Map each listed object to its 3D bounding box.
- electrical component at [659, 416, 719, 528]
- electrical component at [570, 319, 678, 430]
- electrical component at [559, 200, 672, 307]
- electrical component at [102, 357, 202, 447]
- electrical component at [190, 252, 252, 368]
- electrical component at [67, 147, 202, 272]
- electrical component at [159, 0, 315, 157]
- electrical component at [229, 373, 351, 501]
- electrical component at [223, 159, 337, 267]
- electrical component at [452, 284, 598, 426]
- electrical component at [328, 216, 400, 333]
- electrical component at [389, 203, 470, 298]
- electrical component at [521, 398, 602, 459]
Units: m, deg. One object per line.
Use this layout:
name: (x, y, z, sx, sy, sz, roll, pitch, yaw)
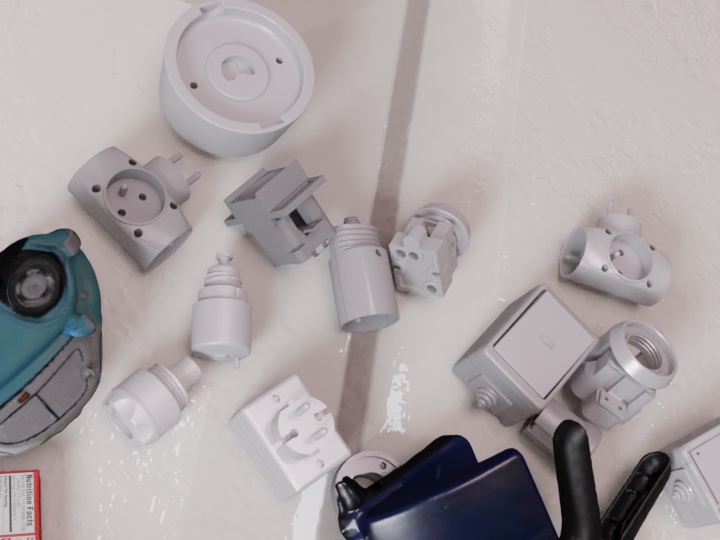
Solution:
electrical component: (0.267, 0.151, 0.810, 0.096, 0.061, 0.061, -24, 80, -21)
electrical component: (0.197, 0.073, 0.798, 0.058, 0.057, 0.078, 34, 40, -7)
electrical component: (0.206, -0.019, 0.859, 0.077, 0.044, 0.079, 18, 64, -14)
electrical component: (-0.129, 0.080, 0.687, 0.043, 0.043, 0.062, 48, 59, 2)
electrical component: (-0.093, 0.026, 0.725, 0.040, 0.040, 0.078, 7, 67, -19)
electrical component: (-0.143, -0.051, 0.733, 0.077, 0.044, 0.079, 47, 60, 1)
electrical component: (-0.093, -0.133, 0.777, 0.108, 0.060, 0.108, 8, 67, -19)
electrical component: (-0.040, 0.104, 0.693, 0.047, 0.076, 0.065, -32, 84, -29)
electrical component: (-0.054, -0.037, 0.750, 0.042, 0.081, 0.063, -43, 111, -29)
electrical component: (0.118, 0.065, 0.781, 0.061, 0.061, 0.096, 46, 61, 1)
electrical component: (0.000, 0.000, 0.770, 0.043, 0.043, 0.081, -3, 70, -23)
electrical component: (0.052, -0.017, 0.791, 0.048, 0.066, 0.055, 10, 45, 25)
electrical component: (0.146, 0.119, 0.784, 0.046, 0.040, 0.040, 39, 60, 3)
